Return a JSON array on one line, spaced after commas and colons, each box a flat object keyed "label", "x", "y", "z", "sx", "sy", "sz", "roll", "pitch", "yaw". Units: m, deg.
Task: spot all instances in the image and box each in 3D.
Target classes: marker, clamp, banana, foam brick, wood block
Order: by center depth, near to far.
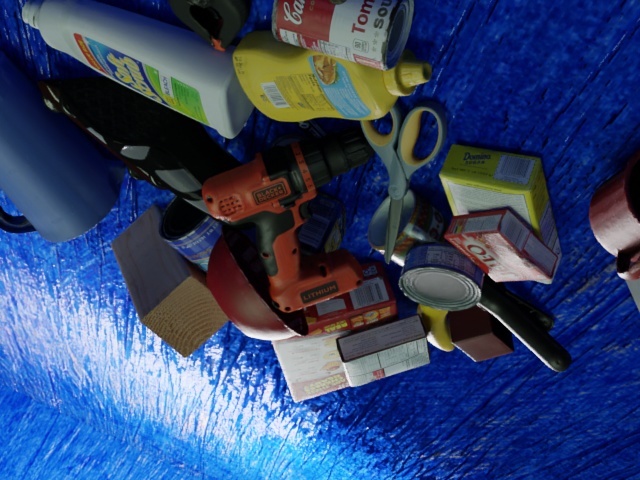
[{"label": "clamp", "x": -0.116, "y": -0.235, "z": 0.956, "sx": 0.120, "sy": 0.039, "sz": 0.171, "roll": 21, "pitch": 155, "yaw": 11}, {"label": "marker", "x": -0.024, "y": -0.131, "z": 1.095, "sx": 0.020, "sy": 0.020, "sz": 0.121, "roll": -1, "pitch": 144, "yaw": 45}, {"label": "clamp", "x": 0.191, "y": 0.063, "z": 1.179, "sx": 0.210, "sy": 0.036, "sz": 0.164, "roll": 36, "pitch": -169, "yaw": -9}, {"label": "foam brick", "x": 0.192, "y": 0.106, "z": 1.276, "sx": 0.051, "sy": 0.053, "sz": 0.078, "roll": -18, "pitch": 150, "yaw": 24}, {"label": "banana", "x": 0.155, "y": 0.096, "z": 1.343, "sx": 0.069, "sy": 0.037, "sz": 0.198, "roll": 24, "pitch": 155, "yaw": 6}, {"label": "wood block", "x": -0.198, "y": 0.050, "z": 1.409, "sx": 0.090, "sy": 0.090, "sz": 0.206, "roll": 45, "pitch": -175, "yaw": -34}]

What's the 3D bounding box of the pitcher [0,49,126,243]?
[{"label": "pitcher", "x": -0.373, "y": -0.113, "z": 1.325, "sx": 0.145, "sy": 0.149, "sz": 0.242, "roll": 11, "pitch": 148, "yaw": 41}]

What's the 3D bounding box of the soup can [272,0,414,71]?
[{"label": "soup can", "x": 0.019, "y": -0.186, "z": 0.888, "sx": 0.102, "sy": 0.068, "sz": 0.068, "roll": 19, "pitch": 154, "yaw": 15}]

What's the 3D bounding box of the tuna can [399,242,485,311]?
[{"label": "tuna can", "x": 0.127, "y": 0.038, "z": 1.105, "sx": 0.086, "sy": 0.033, "sz": 0.086, "roll": 11, "pitch": 150, "yaw": 7}]

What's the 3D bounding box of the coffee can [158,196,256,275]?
[{"label": "coffee can", "x": -0.118, "y": 0.000, "z": 1.340, "sx": 0.103, "sy": 0.102, "sz": 0.140, "roll": -2, "pitch": 143, "yaw": 46}]

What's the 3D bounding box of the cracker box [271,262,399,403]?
[{"label": "cracker box", "x": 0.020, "y": 0.123, "z": 1.399, "sx": 0.164, "sy": 0.072, "sz": 0.213, "roll": -16, "pitch": 149, "yaw": -1}]

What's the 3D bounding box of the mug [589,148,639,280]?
[{"label": "mug", "x": 0.281, "y": -0.018, "z": 0.914, "sx": 0.093, "sy": 0.117, "sz": 0.082, "roll": 22, "pitch": 161, "yaw": -6}]

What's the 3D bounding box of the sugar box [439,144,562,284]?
[{"label": "sugar box", "x": 0.185, "y": -0.024, "z": 1.074, "sx": 0.093, "sy": 0.048, "sz": 0.176, "roll": 13, "pitch": 156, "yaw": 26}]

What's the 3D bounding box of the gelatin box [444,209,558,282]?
[{"label": "gelatin box", "x": 0.178, "y": 0.008, "z": 1.049, "sx": 0.089, "sy": 0.030, "sz": 0.073, "roll": 39, "pitch": 154, "yaw": -30}]

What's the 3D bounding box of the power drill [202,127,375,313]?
[{"label": "power drill", "x": -0.013, "y": -0.021, "z": 1.127, "sx": 0.184, "sy": 0.057, "sz": 0.187, "roll": -19, "pitch": 127, "yaw": 2}]

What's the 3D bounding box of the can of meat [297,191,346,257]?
[{"label": "can of meat", "x": -0.008, "y": 0.001, "z": 1.261, "sx": 0.057, "sy": 0.084, "sz": 0.102, "roll": 21, "pitch": 155, "yaw": 11}]

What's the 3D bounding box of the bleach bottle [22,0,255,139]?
[{"label": "bleach bottle", "x": -0.190, "y": -0.190, "z": 1.091, "sx": 0.251, "sy": 0.068, "sz": 0.102, "roll": 22, "pitch": 157, "yaw": 14}]

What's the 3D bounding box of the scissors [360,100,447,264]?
[{"label": "scissors", "x": 0.064, "y": -0.067, "z": 1.061, "sx": 0.096, "sy": 0.016, "sz": 0.202, "roll": 34, "pitch": 134, "yaw": 10}]

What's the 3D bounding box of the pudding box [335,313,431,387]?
[{"label": "pudding box", "x": 0.081, "y": 0.140, "z": 1.347, "sx": 0.113, "sy": 0.039, "sz": 0.090, "roll": -19, "pitch": 150, "yaw": -1}]

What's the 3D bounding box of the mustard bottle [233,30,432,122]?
[{"label": "mustard bottle", "x": 0.017, "y": -0.151, "z": 0.971, "sx": 0.192, "sy": 0.058, "sz": 0.096, "roll": 5, "pitch": 143, "yaw": 38}]

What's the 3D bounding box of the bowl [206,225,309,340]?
[{"label": "bowl", "x": -0.082, "y": 0.060, "z": 1.238, "sx": 0.162, "sy": 0.055, "sz": 0.162, "roll": 51, "pitch": -171, "yaw": -12}]
